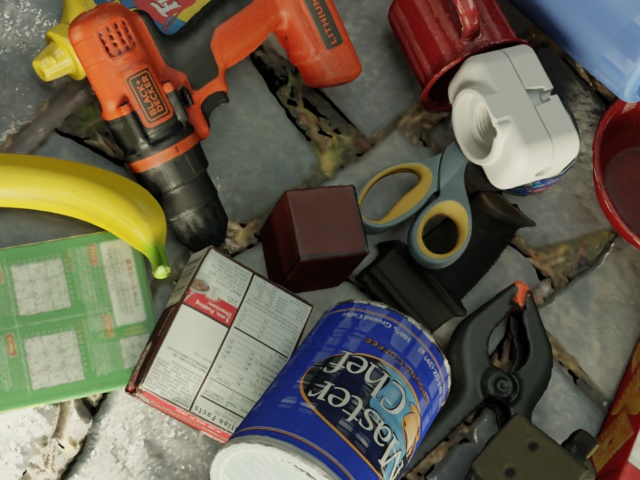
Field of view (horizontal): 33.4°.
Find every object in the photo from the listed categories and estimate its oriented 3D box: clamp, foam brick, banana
[{"bbox_3d":[0.132,0.117,0.766,0.120,0.039,0.171,30,71,-12],"label":"clamp"},{"bbox_3d":[-0.005,0.001,0.747,0.053,0.078,0.051,-6,71,-20],"label":"foam brick"},{"bbox_3d":[-0.184,-0.029,0.715,0.198,0.037,0.069,14,34,5],"label":"banana"}]

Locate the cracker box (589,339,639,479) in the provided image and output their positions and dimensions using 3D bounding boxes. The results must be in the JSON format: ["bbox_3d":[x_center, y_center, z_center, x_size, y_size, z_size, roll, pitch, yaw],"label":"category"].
[{"bbox_3d":[0.285,0.172,0.770,0.164,0.072,0.213,31,66,-2],"label":"cracker box"}]

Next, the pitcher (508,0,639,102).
[{"bbox_3d":[0.193,-0.226,0.823,0.149,0.145,0.243,-28,68,-31],"label":"pitcher"}]

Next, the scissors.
[{"bbox_3d":[0.114,-0.050,0.794,0.201,0.016,0.096,-32,74,-21],"label":"scissors"}]

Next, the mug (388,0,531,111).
[{"bbox_3d":[0.103,-0.163,0.820,0.093,0.117,0.081,-24,72,0],"label":"mug"}]

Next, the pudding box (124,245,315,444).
[{"bbox_3d":[-0.066,0.073,0.719,0.090,0.039,0.113,31,67,-16],"label":"pudding box"}]

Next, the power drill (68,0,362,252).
[{"bbox_3d":[-0.062,-0.107,0.758,0.187,0.057,0.184,-33,109,-26],"label":"power drill"}]

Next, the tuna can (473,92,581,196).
[{"bbox_3d":[0.162,-0.081,0.848,0.086,0.034,0.086,5,69,-14],"label":"tuna can"}]

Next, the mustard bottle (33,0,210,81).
[{"bbox_3d":[-0.130,-0.174,0.786,0.191,0.058,0.096,-40,91,-24],"label":"mustard bottle"}]

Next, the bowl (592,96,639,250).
[{"bbox_3d":[0.280,-0.045,0.856,0.162,0.055,0.162,5,69,-14],"label":"bowl"}]

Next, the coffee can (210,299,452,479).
[{"bbox_3d":[0.010,0.119,0.672,0.103,0.103,0.140,39,45,1],"label":"coffee can"}]
